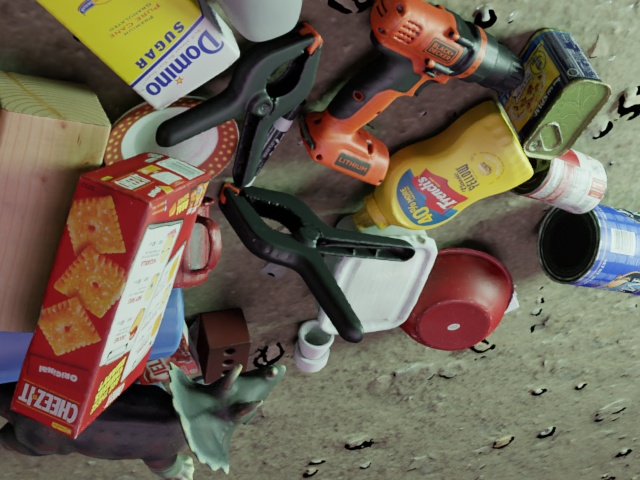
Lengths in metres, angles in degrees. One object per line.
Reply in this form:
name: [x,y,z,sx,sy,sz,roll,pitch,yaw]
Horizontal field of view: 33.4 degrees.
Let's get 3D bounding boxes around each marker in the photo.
marker: [-0.048,-0.099,1.043,0.020,0.020,0.121,10,134,-33]

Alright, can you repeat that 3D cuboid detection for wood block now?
wood block: [-0.255,-0.030,0.926,0.090,0.091,0.206,7,117,-27]

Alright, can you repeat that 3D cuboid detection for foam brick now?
foam brick: [-0.115,0.126,1.268,0.053,0.051,0.078,-7,141,-16]

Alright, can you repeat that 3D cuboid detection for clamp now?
clamp: [-0.007,0.001,1.090,0.164,0.210,0.036,-42,164,-49]
clamp: [-0.056,-0.121,0.976,0.171,0.039,0.120,-39,147,9]

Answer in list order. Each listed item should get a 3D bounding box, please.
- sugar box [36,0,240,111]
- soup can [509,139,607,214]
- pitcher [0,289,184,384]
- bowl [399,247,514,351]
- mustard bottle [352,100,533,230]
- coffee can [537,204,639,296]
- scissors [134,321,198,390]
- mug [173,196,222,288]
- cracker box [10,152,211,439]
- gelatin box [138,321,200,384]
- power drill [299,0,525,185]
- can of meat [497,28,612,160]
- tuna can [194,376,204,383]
sugar box: [-0.149,-0.185,0.870,0.093,0.048,0.176,-31,140,14]
soup can: [0.259,-0.071,1.174,0.102,0.068,0.069,15,131,-37]
pitcher: [-0.266,0.066,1.078,0.242,0.145,0.149,-4,153,-26]
bowl: [0.160,0.085,1.302,0.162,0.055,0.162,-1,133,-1]
mustard bottle: [0.120,-0.063,1.127,0.192,0.058,0.096,-28,125,13]
coffee can: [0.347,0.010,1.284,0.140,0.103,0.103,8,135,-32]
scissors: [-0.190,0.168,1.315,0.202,0.016,0.096,-36,137,22]
mug: [-0.139,0.002,1.029,0.093,0.117,0.081,-11,105,-52]
cracker box: [-0.179,0.038,0.919,0.072,0.164,0.214,23,106,6]
gelatin box: [-0.186,0.127,1.241,0.073,0.030,0.089,-13,133,2]
power drill: [0.083,-0.138,1.023,0.184,0.057,0.188,20,125,-35]
can of meat: [0.227,-0.145,1.053,0.057,0.084,0.102,4,137,-28]
tuna can: [-0.139,0.209,1.374,0.086,0.034,0.086,-12,142,-10]
